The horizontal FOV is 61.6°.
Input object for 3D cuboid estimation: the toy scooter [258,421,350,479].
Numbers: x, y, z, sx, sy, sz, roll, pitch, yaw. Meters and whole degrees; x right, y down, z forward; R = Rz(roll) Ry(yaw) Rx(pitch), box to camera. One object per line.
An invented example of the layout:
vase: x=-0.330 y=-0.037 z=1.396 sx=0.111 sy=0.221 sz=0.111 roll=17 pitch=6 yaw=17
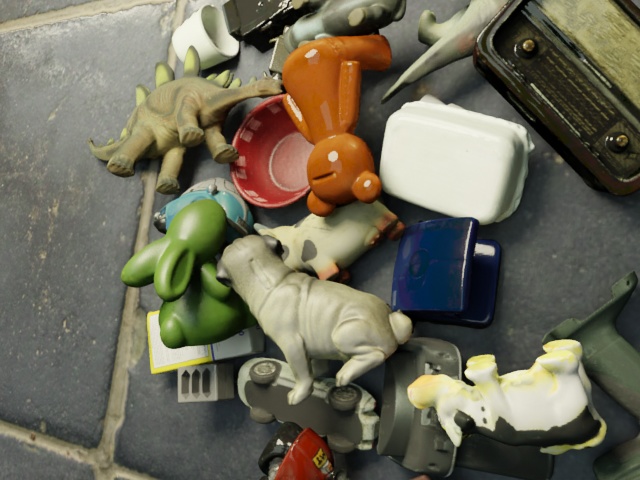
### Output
toy scooter: x=-0.011 y=0.299 z=0.627 sx=0.135 sy=0.075 sz=0.183 roll=30 pitch=130 yaw=17

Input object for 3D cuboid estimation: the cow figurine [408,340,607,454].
cow figurine: x=0.172 y=0.158 z=0.510 sx=0.167 sy=0.068 sz=0.098 roll=-19 pitch=85 yaw=26

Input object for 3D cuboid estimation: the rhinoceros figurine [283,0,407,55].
rhinoceros figurine: x=0.020 y=-0.270 z=0.677 sx=0.190 sy=0.112 sz=0.073 roll=-15 pitch=92 yaw=47

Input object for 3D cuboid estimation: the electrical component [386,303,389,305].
electrical component: x=0.064 y=0.110 z=0.671 sx=0.094 sy=0.021 sz=0.063 roll=-4 pitch=79 yaw=26

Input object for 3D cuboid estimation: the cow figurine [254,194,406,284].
cow figurine: x=-0.001 y=-0.002 z=0.691 sx=0.195 sy=0.085 sz=0.127 roll=-41 pitch=64 yaw=12

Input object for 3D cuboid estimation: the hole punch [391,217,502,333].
hole punch: x=0.134 y=0.035 z=0.605 sx=0.116 sy=0.092 sz=0.142 roll=1 pitch=74 yaw=31

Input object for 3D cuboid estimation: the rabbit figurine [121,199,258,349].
rabbit figurine: x=-0.162 y=0.036 z=0.662 sx=0.121 sy=0.159 sz=0.170 roll=9 pitch=105 yaw=33

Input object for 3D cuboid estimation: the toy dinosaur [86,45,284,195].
toy dinosaur: x=-0.240 y=-0.174 z=0.827 sx=0.472 sy=0.105 sz=0.198 roll=-12 pitch=58 yaw=32

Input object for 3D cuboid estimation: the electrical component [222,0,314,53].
electrical component: x=-0.083 y=-0.358 z=0.817 sx=0.134 sy=0.058 sz=0.115 roll=-24 pitch=68 yaw=21

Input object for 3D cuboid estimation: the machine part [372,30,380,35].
machine part: x=0.048 y=-0.309 z=0.752 sx=0.084 sy=0.039 sz=0.139 roll=-6 pitch=79 yaw=35

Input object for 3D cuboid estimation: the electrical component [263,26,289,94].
electrical component: x=-0.044 y=-0.263 z=0.788 sx=0.078 sy=0.045 sz=0.102 roll=9 pitch=87 yaw=0

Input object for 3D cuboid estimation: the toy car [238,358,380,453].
toy car: x=-0.017 y=0.202 z=0.672 sx=0.202 sy=0.056 sz=0.073 roll=9 pitch=109 yaw=28

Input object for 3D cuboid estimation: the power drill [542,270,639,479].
power drill: x=0.334 y=0.131 z=0.501 sx=0.232 sy=0.086 sz=0.207 roll=-41 pitch=72 yaw=18

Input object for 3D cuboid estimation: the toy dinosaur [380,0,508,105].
toy dinosaur: x=0.230 y=-0.320 z=0.619 sx=0.192 sy=0.131 sz=0.404 roll=26 pitch=99 yaw=30

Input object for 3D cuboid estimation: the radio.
radio: x=0.271 y=-0.161 z=0.545 sx=0.131 sy=0.073 sz=0.229 roll=-43 pitch=85 yaw=15

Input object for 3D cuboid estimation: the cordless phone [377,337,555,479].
cordless phone: x=0.160 y=0.186 z=0.587 sx=0.184 sy=0.088 sz=0.146 roll=4 pitch=82 yaw=17

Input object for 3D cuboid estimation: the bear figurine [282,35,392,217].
bear figurine: x=0.030 y=-0.134 z=0.637 sx=0.120 sy=0.132 sz=0.195 roll=-20 pitch=89 yaw=45

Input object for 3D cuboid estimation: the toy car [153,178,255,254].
toy car: x=-0.157 y=-0.036 z=0.779 sx=0.162 sy=0.109 sz=0.103 roll=-1 pitch=55 yaw=39

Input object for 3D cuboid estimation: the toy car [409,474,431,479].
toy car: x=0.140 y=0.342 z=0.550 sx=0.089 sy=0.053 sz=0.202 roll=-31 pitch=85 yaw=23

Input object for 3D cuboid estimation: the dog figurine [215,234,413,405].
dog figurine: x=-0.010 y=0.060 z=0.600 sx=0.172 sy=0.121 sz=0.190 roll=-28 pitch=90 yaw=10
